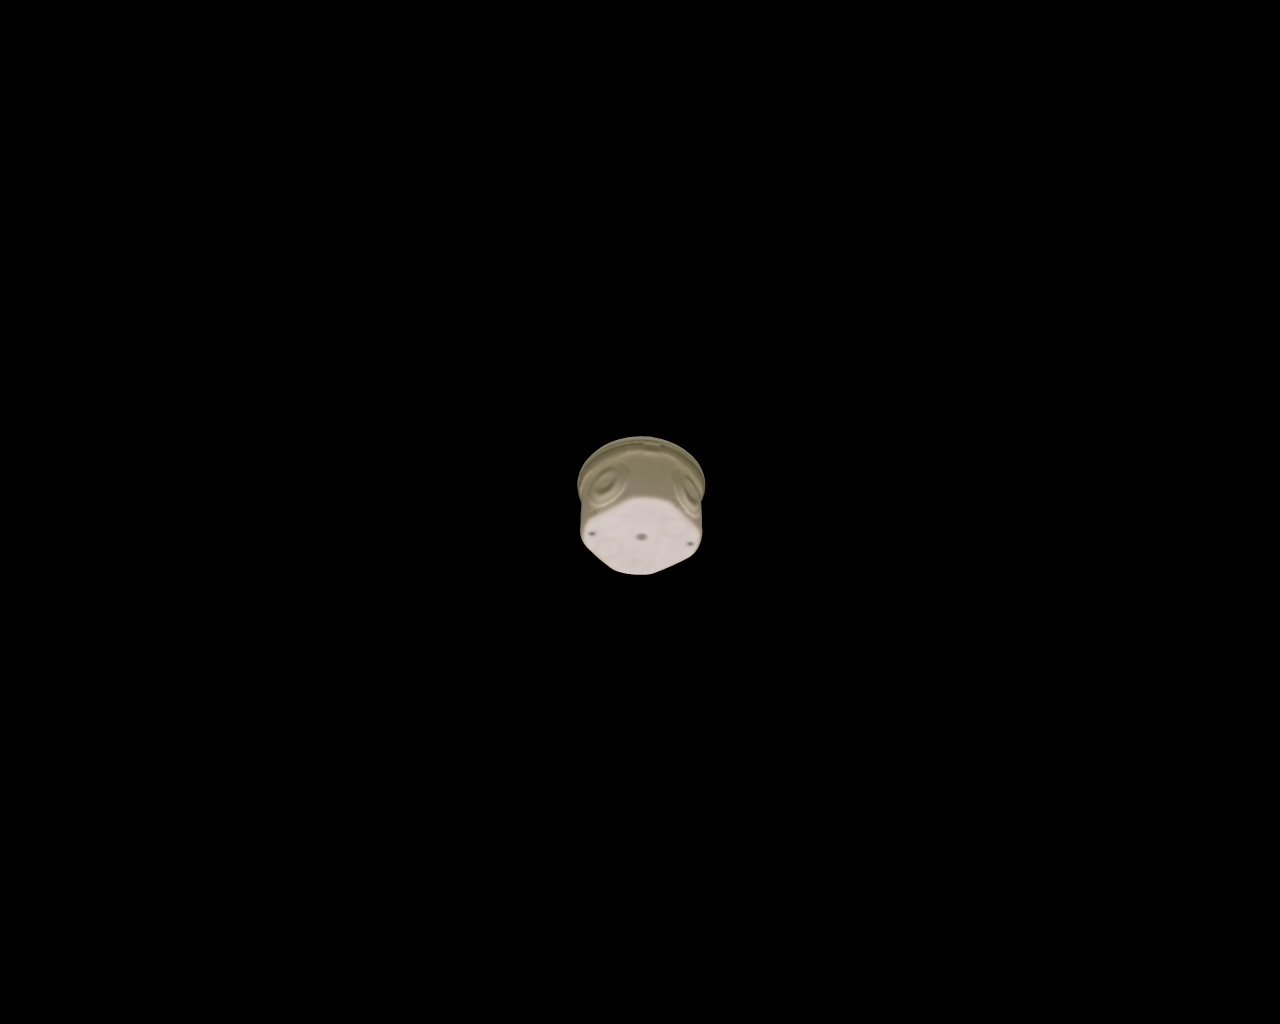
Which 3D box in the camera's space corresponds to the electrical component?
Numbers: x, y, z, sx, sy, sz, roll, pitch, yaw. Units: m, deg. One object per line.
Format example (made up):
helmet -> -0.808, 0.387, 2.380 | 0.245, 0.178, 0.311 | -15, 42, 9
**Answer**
electrical component -> 0.001, -0.003, 0.650 | 0.080, 0.051, 0.080 | 0, -43, 0
